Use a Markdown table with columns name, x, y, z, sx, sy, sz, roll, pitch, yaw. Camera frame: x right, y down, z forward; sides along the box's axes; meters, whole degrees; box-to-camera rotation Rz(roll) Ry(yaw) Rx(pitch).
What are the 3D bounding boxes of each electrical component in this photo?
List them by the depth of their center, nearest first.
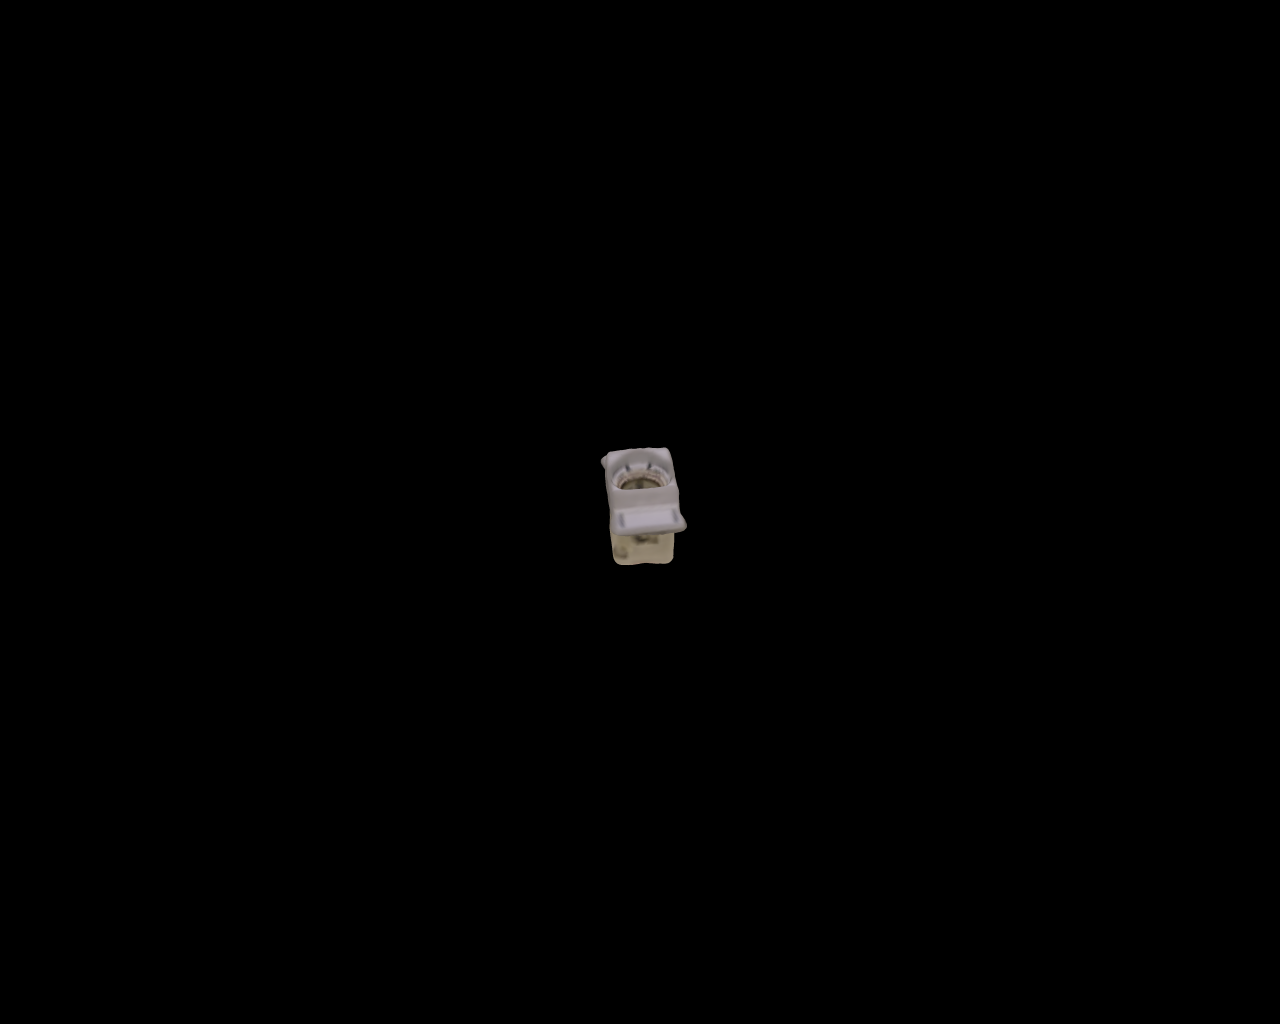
| name | x | y | z | sx | sy | sz | roll | pitch | yaw |
| --- | --- | --- | --- | --- | --- | --- | --- | --- | --- |
| electrical component | 0.001 | -0.003 | 0.650 | 0.042 | 0.063 | 0.081 | -3 | 37 | -4 |
